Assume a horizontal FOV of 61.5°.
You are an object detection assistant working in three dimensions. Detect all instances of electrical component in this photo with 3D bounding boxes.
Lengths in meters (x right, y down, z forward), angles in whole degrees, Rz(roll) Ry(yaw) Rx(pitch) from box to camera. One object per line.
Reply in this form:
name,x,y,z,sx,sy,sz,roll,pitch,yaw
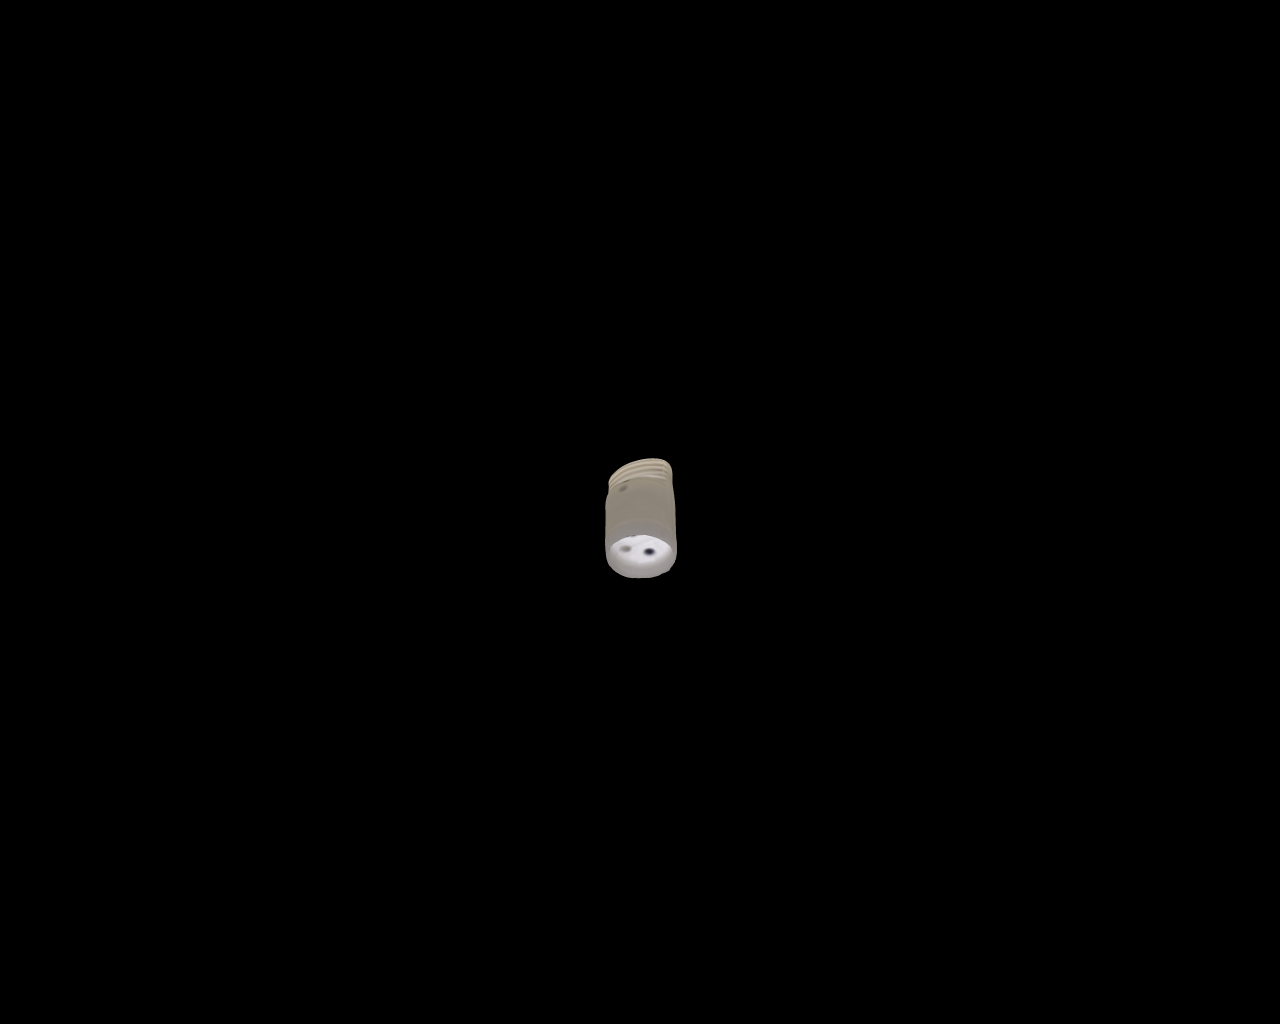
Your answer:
electrical component,0.001,-0.003,0.650,0.043,0.081,0.043,0,-43,0
